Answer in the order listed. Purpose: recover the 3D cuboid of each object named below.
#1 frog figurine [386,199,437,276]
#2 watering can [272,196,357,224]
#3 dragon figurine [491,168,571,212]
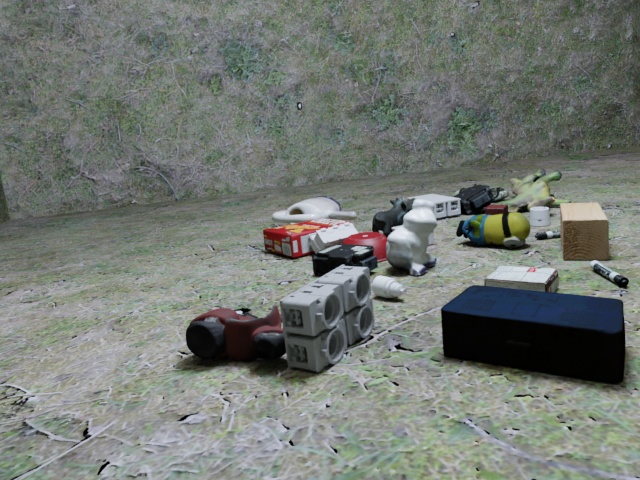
[{"bbox_3d":[0.208,-0.012,1.179,0.138,0.158,0.123,-15,12,-36],"label":"frog figurine"},{"bbox_3d":[0.005,-0.089,1.763,0.347,0.103,0.226,0,12,29],"label":"watering can"},{"bbox_3d":[0.673,-0.151,1.743,0.243,0.121,0.413,-17,12,-10],"label":"dragon figurine"}]
